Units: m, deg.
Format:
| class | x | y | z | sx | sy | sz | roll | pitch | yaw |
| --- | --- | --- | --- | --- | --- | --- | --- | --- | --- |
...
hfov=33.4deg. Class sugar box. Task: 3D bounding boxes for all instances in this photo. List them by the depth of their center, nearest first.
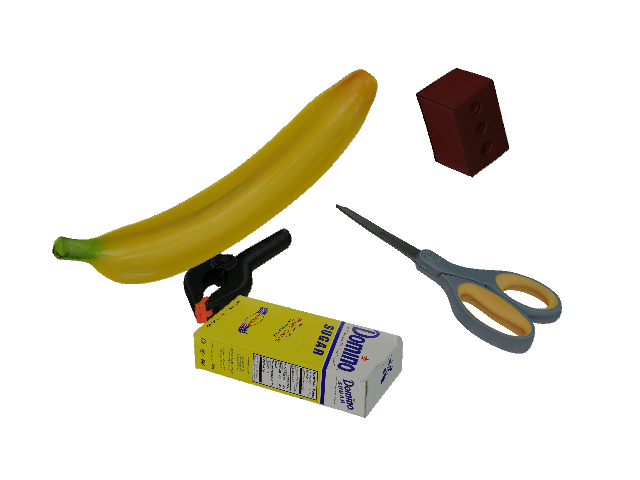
| class | x | y | z | sx | sy | sz | roll | pitch | yaw |
| --- | --- | --- | --- | --- | --- | --- | --- | --- | --- |
| sugar box | -0.020 | 0.104 | 0.993 | 0.176 | 0.048 | 0.093 | 10 | 26 | 22 |

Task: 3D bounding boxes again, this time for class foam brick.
| class | x | y | z | sx | sy | sz | roll | pitch | yaw |
| --- | --- | --- | --- | --- | --- | --- | --- | --- | --- |
| foam brick | 0.131 | -0.109 | 0.977 | 0.053 | 0.078 | 0.051 | -36 | 37 | -19 |

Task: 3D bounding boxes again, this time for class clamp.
| class | x | y | z | sx | sy | sz | roll | pitch | yaw |
| --- | --- | --- | --- | --- | --- | --- | --- | --- | --- |
| clamp | -0.101 | 0.032 | 1.253 | 0.120 | 0.039 | 0.171 | -2 | 40 | 10 |

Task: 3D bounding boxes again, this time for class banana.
| class | x | y | z | sx | sy | sz | roll | pitch | yaw |
| --- | --- | --- | --- | --- | --- | --- | --- | --- | --- |
| banana | -0.049 | -0.026 | 0.599 | 0.197 | 0.037 | 0.069 | -31 | -18 | -3 |

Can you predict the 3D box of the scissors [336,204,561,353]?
| class | x | y | z | sx | sy | sz | roll | pitch | yaw |
| --- | --- | --- | --- | --- | --- | --- | --- | --- | --- |
| scissors | 0.103 | 0.018 | 0.817 | 0.096 | 0.016 | 0.202 | -9 | 37 | -32 |
